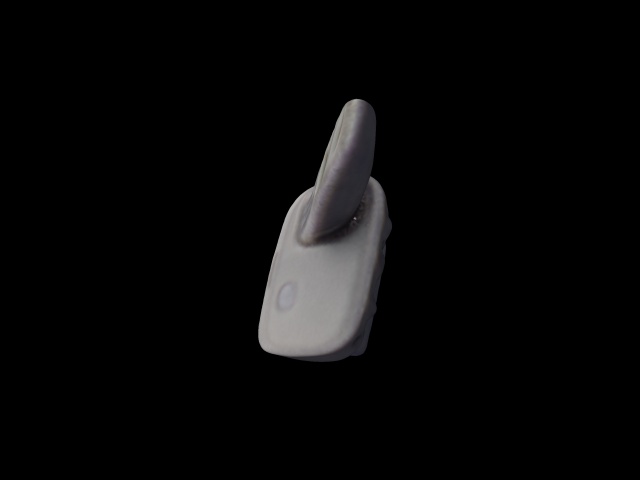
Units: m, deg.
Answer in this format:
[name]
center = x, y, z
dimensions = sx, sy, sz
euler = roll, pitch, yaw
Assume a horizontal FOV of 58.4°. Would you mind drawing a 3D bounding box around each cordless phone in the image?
[cordless phone]
center = 0.004, 0.001, 0.400
dimensions = 0.094, 0.185, 0.147
euler = 8, 66, 4
